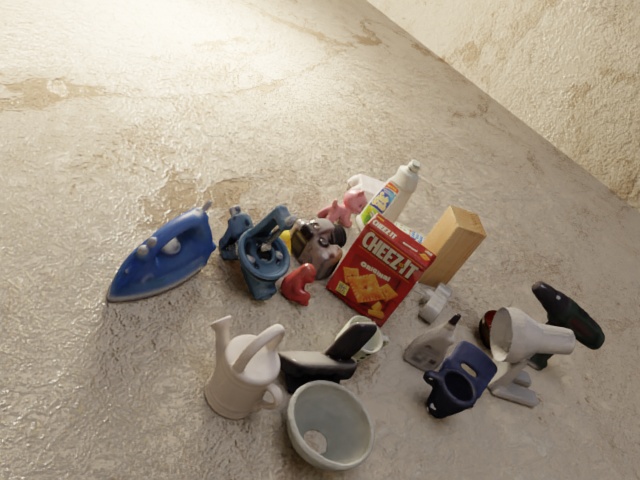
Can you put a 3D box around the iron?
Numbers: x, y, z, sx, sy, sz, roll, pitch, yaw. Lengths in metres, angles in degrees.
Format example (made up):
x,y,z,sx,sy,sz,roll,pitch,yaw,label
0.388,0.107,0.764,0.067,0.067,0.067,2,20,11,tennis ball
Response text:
x,y,z,sx,sy,sz,roll,pitch,yaw,label
-0.299,0.015,1.107,0.118,0.141,0.259,37,36,8,iron

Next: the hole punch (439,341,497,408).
x,y,z,sx,sy,sz,roll,pitch,yaw,label
0.325,0.296,1.269,0.108,0.091,0.101,39,36,10,hole punch

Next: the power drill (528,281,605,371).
x,y,z,sx,sy,sz,roll,pitch,yaw,label
0.576,0.225,1.435,0.229,0.208,0.076,29,36,-3,power drill

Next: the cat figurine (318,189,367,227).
x,y,z,sx,sy,sz,roll,pitch,yaw,label
0.072,-0.094,1.525,0.128,0.117,0.067,-10,52,-42,cat figurine

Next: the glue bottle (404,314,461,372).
x,y,z,sx,sy,sz,roll,pitch,yaw,label
0.255,0.217,1.243,0.078,0.173,0.037,29,36,-2,glue bottle

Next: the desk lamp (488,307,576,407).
x,y,z,sx,sy,sz,roll,pitch,yaw,label
0.459,0.260,1.305,0.204,0.213,0.118,20,37,-16,desk lamp

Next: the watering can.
x,y,z,sx,sy,sz,roll,pitch,yaw,label
-0.124,0.205,0.965,0.173,0.194,0.101,32,36,1,watering can

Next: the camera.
x,y,z,sx,sy,sz,roll,pitch,yaw,label
0.013,0.005,1.379,0.137,0.100,0.143,-12,54,-43,camera

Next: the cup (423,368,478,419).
x,y,z,sx,sy,sz,roll,pitch,yaw,label
0.251,0.321,1.184,0.118,0.095,0.092,28,36,-5,cup

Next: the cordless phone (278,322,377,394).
x,y,z,sx,sy,sz,roll,pitch,yaw,label
0.014,0.204,1.073,0.148,0.185,0.094,5,43,-31,cordless phone

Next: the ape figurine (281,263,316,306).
x,y,z,sx,sy,sz,roll,pitch,yaw,label
-0.039,0.090,1.250,0.076,0.092,0.078,27,36,-6,ape figurine

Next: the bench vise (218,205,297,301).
x,y,z,sx,sy,sz,roll,pitch,yaw,label
-0.134,-0.008,1.187,0.207,0.219,0.122,42,37,15,bench vise

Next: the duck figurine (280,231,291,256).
x,y,z,sx,sy,sz,roll,pitch,yaw,label
-0.094,0.010,1.309,0.077,0.086,0.105,37,36,8,duck figurine

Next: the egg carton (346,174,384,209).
x,y,z,sx,sy,sz,roll,pitch,yaw,label
0.148,-0.129,1.663,0.151,0.069,0.107,17,38,-19,egg carton

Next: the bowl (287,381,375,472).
x,y,z,sx,sy,sz,roll,pitch,yaw,label
0.008,0.337,1.006,0.168,0.074,0.167,20,37,-16,bowl
